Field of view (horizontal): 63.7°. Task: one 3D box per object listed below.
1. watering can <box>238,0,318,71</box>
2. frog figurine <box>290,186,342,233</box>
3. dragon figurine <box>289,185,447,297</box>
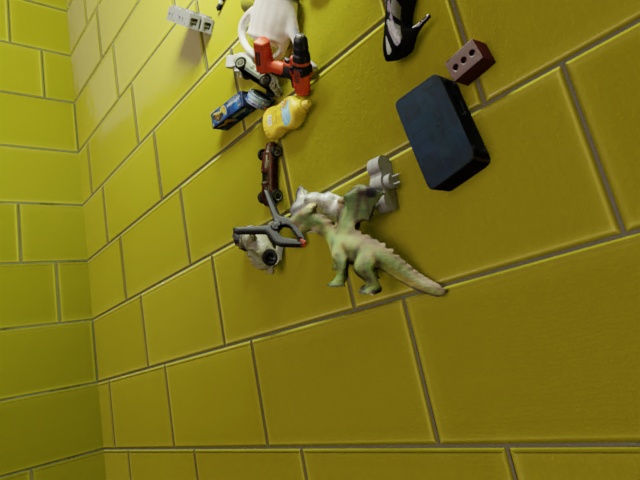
[{"bbox_3d":[-0.113,-0.633,1.529,0.351,0.104,0.221,29,112,32],"label":"watering can"},{"bbox_3d":[0.004,-0.069,1.362,0.160,0.125,0.134,20,137,38],"label":"frog figurine"},{"bbox_3d":[0.105,-0.009,1.218,0.410,0.123,0.240,6,104,31],"label":"dragon figurine"}]
